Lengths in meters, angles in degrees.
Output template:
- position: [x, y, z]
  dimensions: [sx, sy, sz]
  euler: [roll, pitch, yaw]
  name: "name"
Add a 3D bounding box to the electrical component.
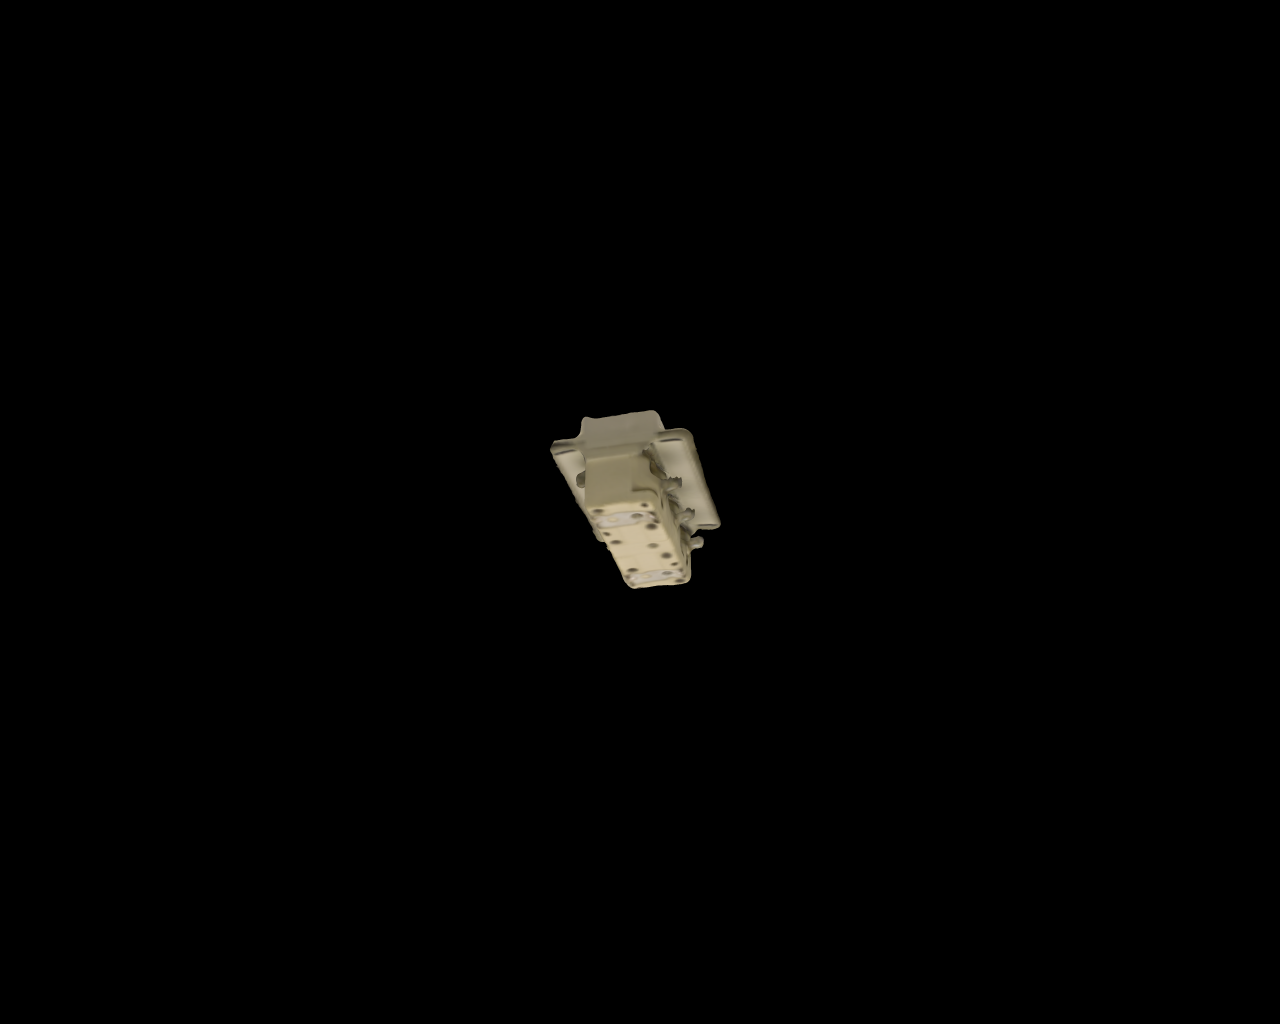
- position: [0.001, -0.003, 0.650]
  dimensions: [0.079, 0.063, 0.121]
  euler: [-5, -28, 10]
  name: "electrical component"
